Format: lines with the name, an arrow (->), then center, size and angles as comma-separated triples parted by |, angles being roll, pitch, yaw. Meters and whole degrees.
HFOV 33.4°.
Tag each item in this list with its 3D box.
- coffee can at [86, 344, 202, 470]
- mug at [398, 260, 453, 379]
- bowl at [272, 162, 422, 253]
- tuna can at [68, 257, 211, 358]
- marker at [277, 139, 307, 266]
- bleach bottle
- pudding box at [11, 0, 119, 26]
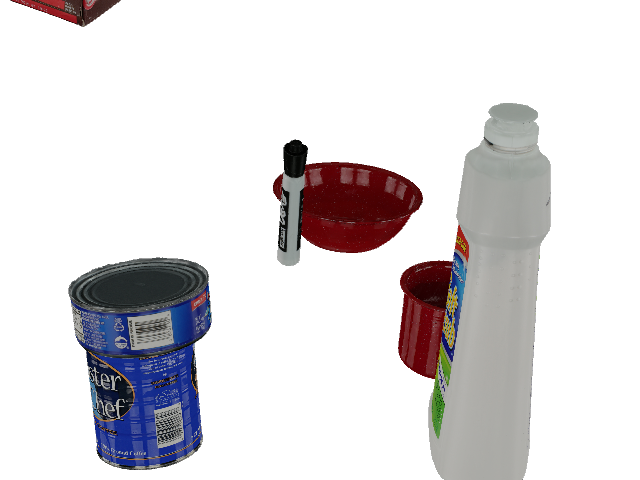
coffee can -> -0.166, 0.129, 1.005 | 0.103, 0.140, 0.103 | -2, 18, 1
mug -> 0.114, 0.070, 1.005 | 0.093, 0.081, 0.117 | -2, 29, -11
bowl -> 0.027, -0.031, 1.155 | 0.162, 0.055, 0.162 | 4, 26, -2
tuna can -> -0.110, 0.041, 0.659 | 0.086, 0.034, 0.086 | -3, 19, 1
marker -> -0.022, -0.029, 0.846 | 0.020, 0.121, 0.020 | 3, 42, -3
bleach bottle -> 0.109, 0.032, 0.676 | 0.068, 0.251, 0.102 | 2, 29, 3
pudding box -> -0.190, -0.210, 0.808 | 0.090, 0.039, 0.113 | 21, 37, 9
